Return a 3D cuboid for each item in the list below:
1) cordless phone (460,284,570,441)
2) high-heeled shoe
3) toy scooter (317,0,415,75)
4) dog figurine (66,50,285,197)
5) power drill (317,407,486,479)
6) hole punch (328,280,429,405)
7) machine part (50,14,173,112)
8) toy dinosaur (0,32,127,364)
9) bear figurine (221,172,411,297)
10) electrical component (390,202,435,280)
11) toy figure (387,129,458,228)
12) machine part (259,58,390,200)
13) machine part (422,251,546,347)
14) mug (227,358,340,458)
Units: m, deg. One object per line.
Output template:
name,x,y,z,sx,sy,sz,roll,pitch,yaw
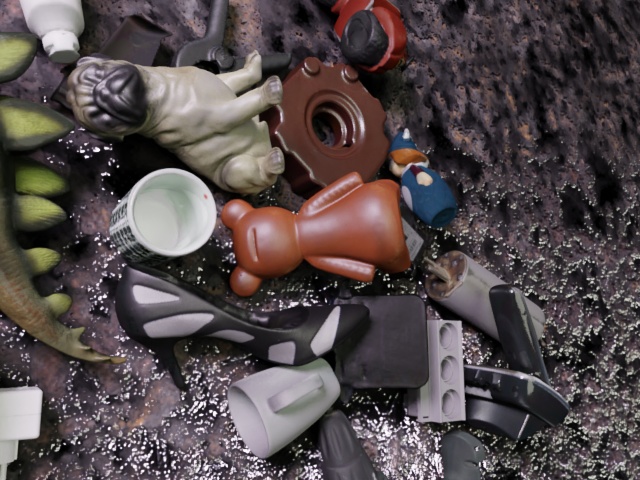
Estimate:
cordless phone,0.226,0.149,0.695,0.089,0.147,0.184,-15,90,-25
high-heeled shoe,-0.074,0.061,0.552,0.249,0.086,0.145,-17,108,-16
toy scooter,0.074,-0.278,0.715,0.135,0.075,0.184,10,44,-42
dog figurine,-0.143,-0.105,0.550,0.191,0.121,0.172,-11,120,-18
power drill,0.103,0.290,0.633,0.207,0.086,0.232,-7,86,-36
hole punch,0.066,0.122,0.651,0.116,0.092,0.142,1,81,-1
machine part,-0.212,-0.179,0.559,0.084,0.039,0.139,33,67,-17
toy dinosaur,-0.314,-0.083,0.442,0.198,0.105,0.470,-25,98,-36
bear figurine,-0.002,-0.002,0.607,0.196,0.132,0.120,-12,87,13
electrical component,0.086,-0.012,0.702,0.119,0.048,0.075,47,60,-17
toy figure,0.128,-0.085,0.716,0.058,0.064,0.155,-9,52,-21
machine part,0.008,-0.137,0.673,0.179,0.056,0.179,6,79,-30
machine part,0.233,0.087,0.754,0.243,0.079,0.079,31,66,-23
mug,-0.030,0.161,0.564,0.107,0.109,0.081,-20,66,-36
